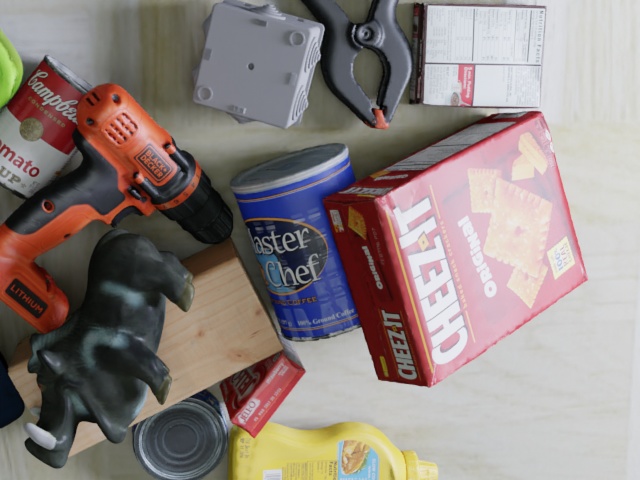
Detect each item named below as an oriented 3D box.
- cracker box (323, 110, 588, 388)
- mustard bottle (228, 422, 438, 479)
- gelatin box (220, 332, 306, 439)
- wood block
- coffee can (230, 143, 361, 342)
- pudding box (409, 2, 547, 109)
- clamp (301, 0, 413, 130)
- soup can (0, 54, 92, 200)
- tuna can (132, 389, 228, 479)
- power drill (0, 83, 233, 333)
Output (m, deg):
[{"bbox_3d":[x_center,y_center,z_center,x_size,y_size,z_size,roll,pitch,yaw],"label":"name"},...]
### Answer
[{"bbox_3d":[0.121,0.002,0.891,0.213,0.072,0.164,-28,107,-35],"label":"cracker box"},{"bbox_3d":[0.013,0.213,0.972,0.191,0.058,0.096,1,101,-9],"label":"mustard bottle"},{"bbox_3d":[-0.051,0.121,0.926,0.030,0.089,0.073,37,94,-16],"label":"gelatin box"},{"bbox_3d":[-0.146,0.088,0.904,0.206,0.091,0.090,-27,104,-2],"label":"wood block"},{"bbox_3d":[-0.006,0.001,0.901,0.102,0.103,0.140,-19,104,-5],"label":"coffee can"},{"bbox_3d":[0.137,-0.160,0.924,0.113,0.039,0.090,0,101,-11],"label":"pudding box"},{"bbox_3d":[0.025,-0.178,0.903,0.120,0.039,0.171,-3,95,-2],"label":"clamp"},{"bbox_3d":[-0.226,-0.090,0.866,0.068,0.068,0.102,39,94,-14],"label":"soup can"},{"bbox_3d":[-0.125,0.174,0.954,0.086,0.034,0.086,-2,102,-9],"label":"tuna can"},{"bbox_3d":[-0.177,-0.011,0.866,0.187,0.057,0.184,-44,130,-4],"label":"power drill"}]
